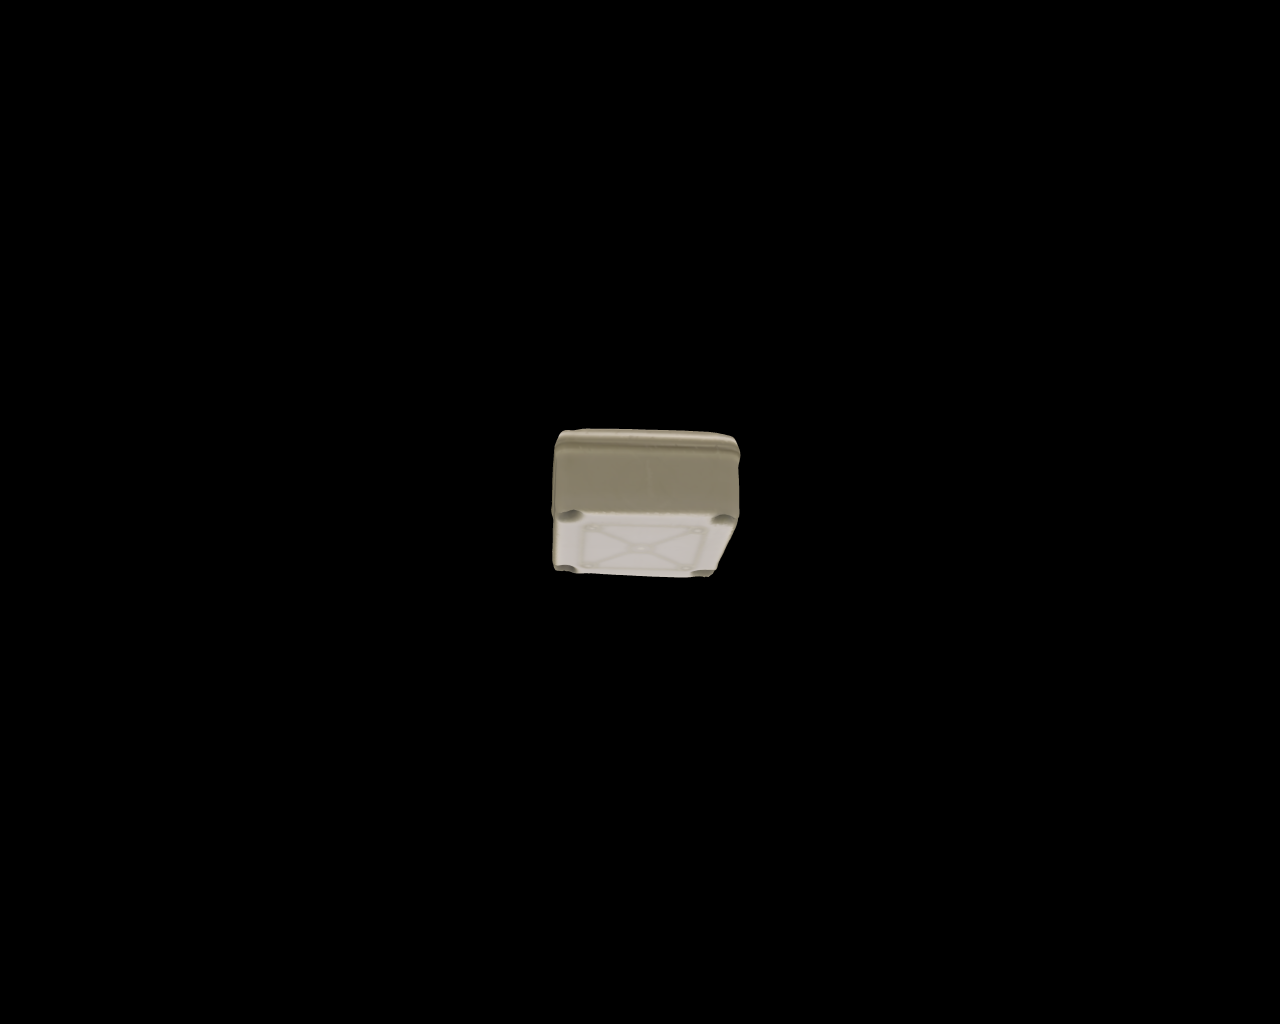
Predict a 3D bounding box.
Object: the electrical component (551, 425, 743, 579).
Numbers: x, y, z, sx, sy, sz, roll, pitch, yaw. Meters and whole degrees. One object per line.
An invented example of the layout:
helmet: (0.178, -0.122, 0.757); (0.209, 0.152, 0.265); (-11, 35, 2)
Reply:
electrical component: (0.001, -0.003, 0.650); (0.109, 0.056, 0.108); (2, -23, -5)
